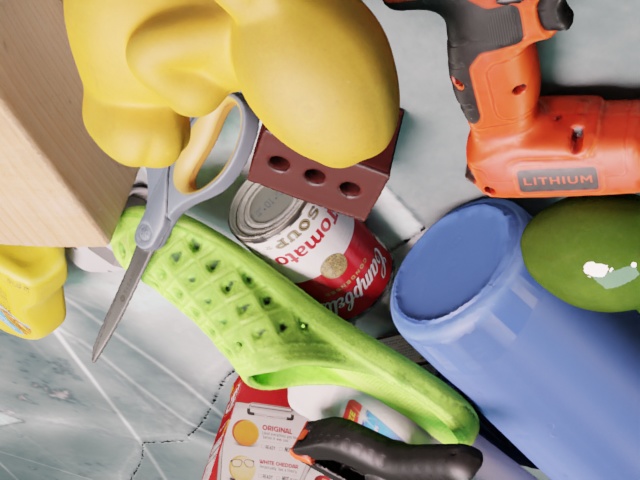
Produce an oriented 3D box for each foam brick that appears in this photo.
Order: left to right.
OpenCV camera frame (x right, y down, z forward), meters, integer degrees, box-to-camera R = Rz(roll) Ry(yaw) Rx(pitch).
[{"bbox_3d":[0.003,-0.056,0.629,0.078,0.051,0.053,19,147,-5],"label":"foam brick"}]

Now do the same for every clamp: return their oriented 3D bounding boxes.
[{"bbox_3d":[0.057,0.161,0.707,0.172,0.039,0.120,7,137,46],"label":"clamp"}]

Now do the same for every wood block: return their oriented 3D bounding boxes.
[{"bbox_3d":[-0.191,-0.091,0.625,0.090,0.090,0.206,1,145,22],"label":"wood block"}]

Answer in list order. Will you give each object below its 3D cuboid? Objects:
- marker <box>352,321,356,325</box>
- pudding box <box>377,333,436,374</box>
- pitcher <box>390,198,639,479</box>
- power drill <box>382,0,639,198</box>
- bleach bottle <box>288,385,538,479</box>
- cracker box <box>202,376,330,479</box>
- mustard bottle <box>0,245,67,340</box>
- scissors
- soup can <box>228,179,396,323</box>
[{"bbox_3d":[-0.028,0.044,0.824,0.121,0.020,0.020,27,146,-16],"label":"marker"},{"bbox_3d":[0.107,0.103,0.837,0.114,0.039,0.090,-20,133,41],"label":"pudding box"},{"bbox_3d":[0.152,0.086,0.713,0.149,0.145,0.242,-47,118,5],"label":"pitcher"},{"bbox_3d":[0.116,-0.100,0.511,0.185,0.057,0.187,1,142,29],"label":"power drill"},{"bbox_3d":[0.061,0.158,0.779,0.251,0.068,0.103,37,130,16],"label":"bleach bottle"},{"bbox_3d":[-0.029,0.244,0.948,0.164,0.213,0.072,22,149,-8],"label":"cracker box"},{"bbox_3d":[-0.240,0.029,0.841,0.096,0.058,0.192,45,155,9],"label":"mustard bottle"},{"bbox_3d":[-0.107,-0.023,0.651,0.016,0.096,0.202,3,136,-51],"label":"scissors"},{"bbox_3d":[-0.005,0.001,0.702,0.069,0.068,0.102,-10,140,35],"label":"soup can"}]
